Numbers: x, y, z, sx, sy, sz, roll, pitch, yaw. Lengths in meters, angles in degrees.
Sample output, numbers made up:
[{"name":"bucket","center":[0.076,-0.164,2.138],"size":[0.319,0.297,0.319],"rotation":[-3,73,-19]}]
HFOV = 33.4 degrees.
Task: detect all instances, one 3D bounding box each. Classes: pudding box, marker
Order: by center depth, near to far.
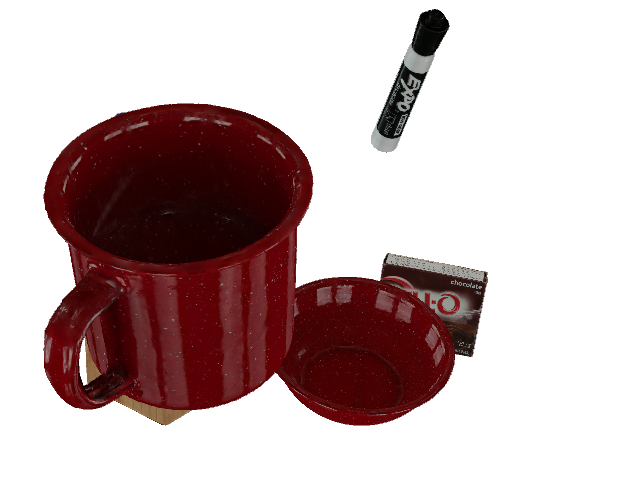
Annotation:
[{"name":"marker","center":[0.056,-0.100,0.677],"size":[0.020,0.020,0.121],"rotation":[0,-33,-15]},{"name":"pudding box","center":[0.117,0.069,1.144],"size":[0.113,0.090,0.039],"rotation":[9,23,6]}]

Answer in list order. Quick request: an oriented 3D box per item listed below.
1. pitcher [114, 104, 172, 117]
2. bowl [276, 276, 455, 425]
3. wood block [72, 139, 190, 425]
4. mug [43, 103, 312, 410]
[{"name":"pitcher","center":[-0.135,-0.006,1.067],"size":[0.145,0.243,0.149],"rotation":[3,21,-6]},{"name":"bowl","center":[0.030,0.103,0.906],"size":[0.162,0.055,0.162],"rotation":[4,40,-4]},{"name":"wood block","center":[-0.120,0.020,0.806],"size":[0.090,0.206,0.090],"rotation":[20,30,33]},{"name":"mug","center":[-0.056,0.016,0.390],"size":[0.093,0.081,0.117],"rotation":[22,46,20]}]
